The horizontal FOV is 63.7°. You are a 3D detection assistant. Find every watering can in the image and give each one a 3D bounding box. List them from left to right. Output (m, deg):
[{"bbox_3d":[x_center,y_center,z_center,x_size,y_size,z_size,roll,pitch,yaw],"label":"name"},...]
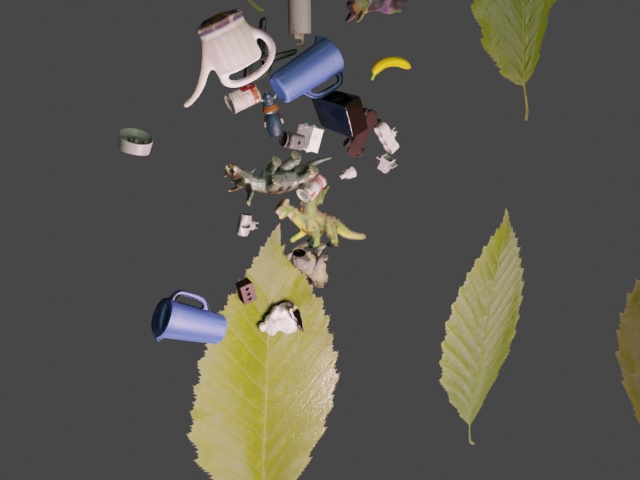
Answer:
[{"bbox_3d":[-0.310,-0.573,1.603,0.349,0.105,0.220,-29,117,-7],"label":"watering can"}]

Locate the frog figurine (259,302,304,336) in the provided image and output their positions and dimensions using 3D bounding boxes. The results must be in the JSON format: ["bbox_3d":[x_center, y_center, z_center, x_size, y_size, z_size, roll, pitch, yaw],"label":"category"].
[{"bbox_3d":[-0.157,0.318,2.025,0.159,0.126,0.135,-19,133,15],"label":"frog figurine"}]

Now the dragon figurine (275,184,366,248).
[{"bbox_3d":[0.006,-0.099,1.973,0.412,0.123,0.241,-6,101,-32],"label":"dragon figurine"}]
